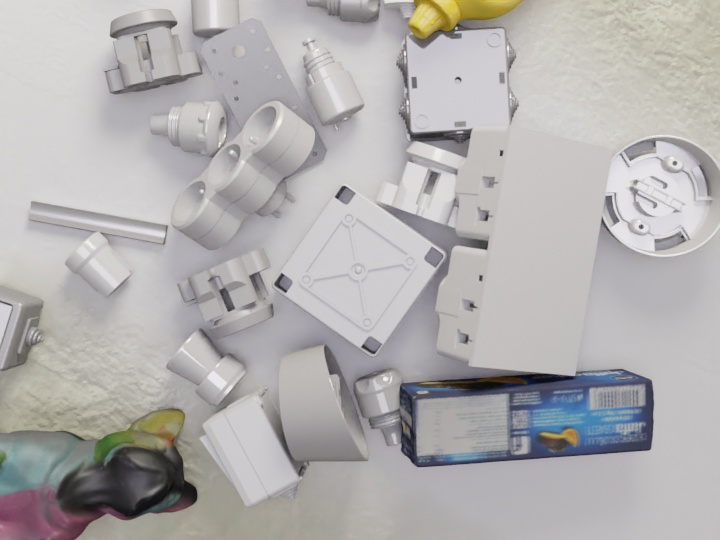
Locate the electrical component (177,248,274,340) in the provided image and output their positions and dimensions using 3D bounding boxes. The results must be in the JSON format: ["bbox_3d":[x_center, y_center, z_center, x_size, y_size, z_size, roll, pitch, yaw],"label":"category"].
[{"bbox_3d":[-0.107,0.023,0.906,0.078,0.058,0.057,-22,90,12],"label":"electrical component"}]

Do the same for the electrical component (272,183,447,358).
[{"bbox_3d":[0.000,0.000,0.901,0.109,0.056,0.108,35,92,2],"label":"electrical component"}]

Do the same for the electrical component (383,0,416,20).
[{"bbox_3d":[0.041,-0.251,0.899,0.043,0.043,0.081,1,92,3],"label":"electrical component"}]

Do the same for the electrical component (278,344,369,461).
[{"bbox_3d":[-0.030,0.111,0.886,0.064,0.099,0.099,-8,91,9],"label":"electrical component"}]

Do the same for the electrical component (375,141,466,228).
[{"bbox_3d":[0.059,-0.072,0.897,0.078,0.058,0.057,20,95,3],"label":"electrical component"}]

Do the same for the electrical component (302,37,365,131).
[{"bbox_3d":[-0.027,-0.158,0.906,0.040,0.040,0.078,-25,90,3],"label":"electrical component"}]

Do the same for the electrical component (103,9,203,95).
[{"bbox_3d":[-0.178,-0.185,0.904,0.078,0.058,0.057,-13,94,3],"label":"electrical component"}]

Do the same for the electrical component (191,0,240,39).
[{"bbox_3d":[-0.123,-0.231,0.908,0.040,0.040,0.078,-3,91,3],"label":"electrical component"}]

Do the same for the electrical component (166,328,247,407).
[{"bbox_3d":[-0.130,0.084,0.915,0.055,0.045,0.045,40,93,0],"label":"electrical component"}]

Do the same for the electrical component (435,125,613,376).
[{"bbox_3d":[0.130,-0.015,0.869,0.105,0.060,0.186,8,92,-31],"label":"electrical component"}]

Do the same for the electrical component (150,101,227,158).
[{"bbox_3d":[-0.146,-0.121,0.911,0.062,0.048,0.048,6,92,9],"label":"electrical component"}]

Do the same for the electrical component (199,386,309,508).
[{"bbox_3d":[-0.087,0.156,0.907,0.061,0.062,0.096,-28,90,3],"label":"electrical component"}]

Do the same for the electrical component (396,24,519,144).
[{"bbox_3d":[0.081,-0.155,0.897,0.100,0.048,0.099,-3,91,3],"label":"electrical component"}]

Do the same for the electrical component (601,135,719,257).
[{"bbox_3d":[0.245,-0.060,0.885,0.099,0.064,0.099,0,92,3],"label":"electrical component"}]

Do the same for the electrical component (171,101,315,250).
[{"bbox_3d":[-0.087,-0.069,0.901,0.138,0.052,0.074,-45,127,14],"label":"electrical component"}]

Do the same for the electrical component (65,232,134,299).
[{"bbox_3d":[-0.222,-0.003,0.920,0.040,0.040,0.046,-44,95,3],"label":"electrical component"}]

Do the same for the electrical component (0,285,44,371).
[{"bbox_3d":[-0.318,0.046,0.914,0.096,0.061,0.061,18,92,2],"label":"electrical component"}]

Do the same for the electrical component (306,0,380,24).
[{"bbox_3d":[-0.014,-0.227,0.907,0.061,0.035,0.035,4,92,5],"label":"electrical component"}]

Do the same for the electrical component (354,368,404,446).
[{"bbox_3d":[0.022,0.117,0.910,0.043,0.043,0.062,-18,92,3],"label":"electrical component"}]
